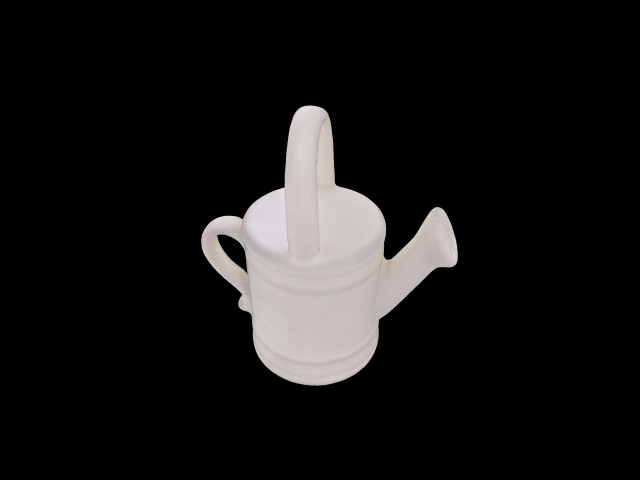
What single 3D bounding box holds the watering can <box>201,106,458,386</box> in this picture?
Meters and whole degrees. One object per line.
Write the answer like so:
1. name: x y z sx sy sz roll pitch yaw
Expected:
1. watering can: 0.004 0.000 0.402 0.173 0.194 0.100 -7 38 -9
